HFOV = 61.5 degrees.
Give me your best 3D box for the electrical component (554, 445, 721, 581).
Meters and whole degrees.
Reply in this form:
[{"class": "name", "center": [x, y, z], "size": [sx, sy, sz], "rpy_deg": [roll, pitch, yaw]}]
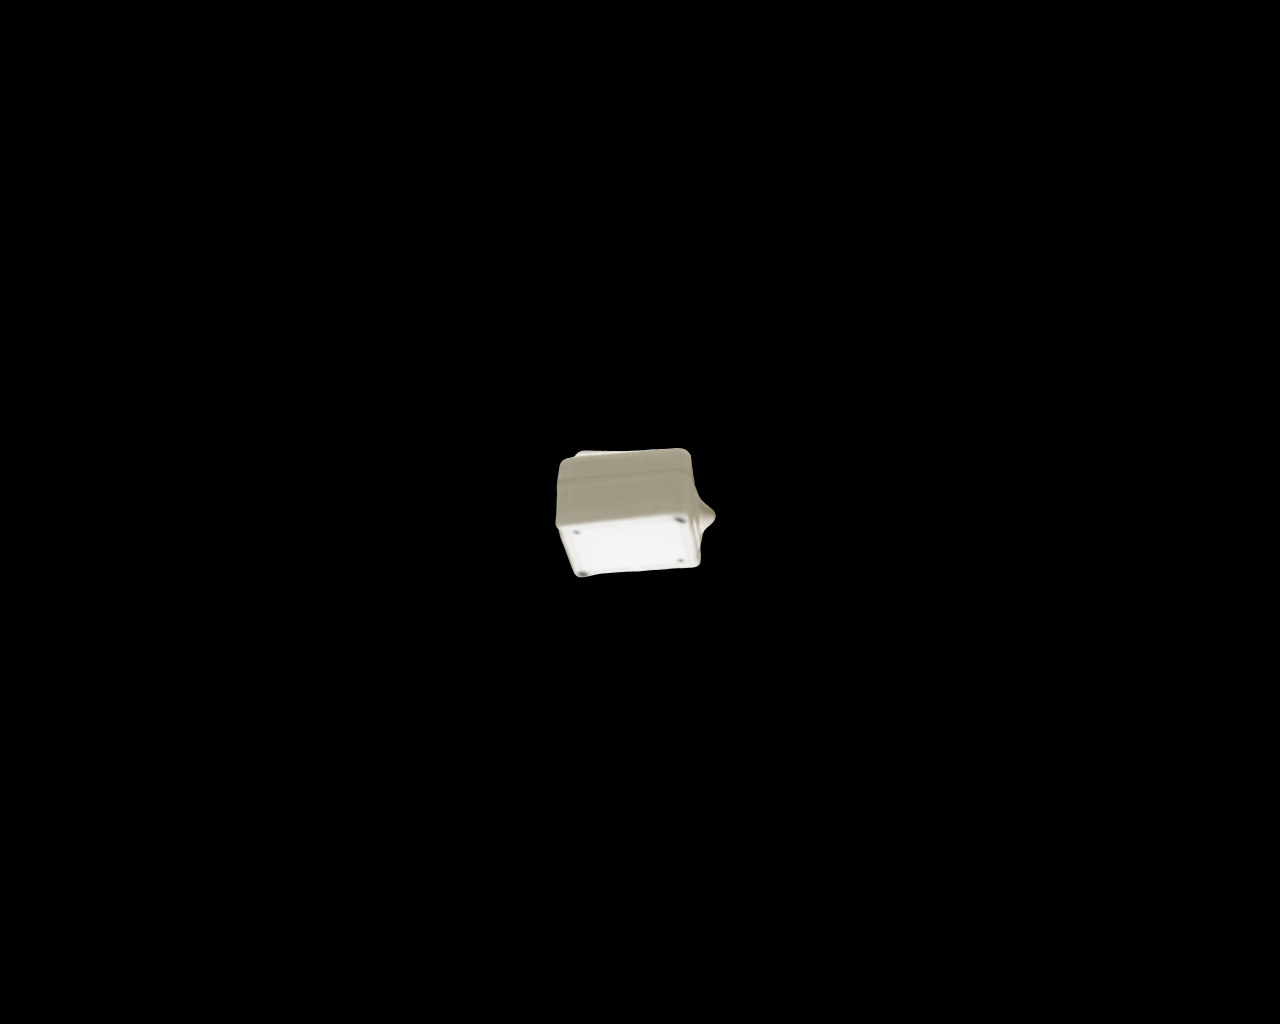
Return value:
[{"class": "electrical component", "center": [0.001, -0.003, 0.650], "size": [0.096, 0.061, 0.061], "rpy_deg": [-5, -36, 7]}]
